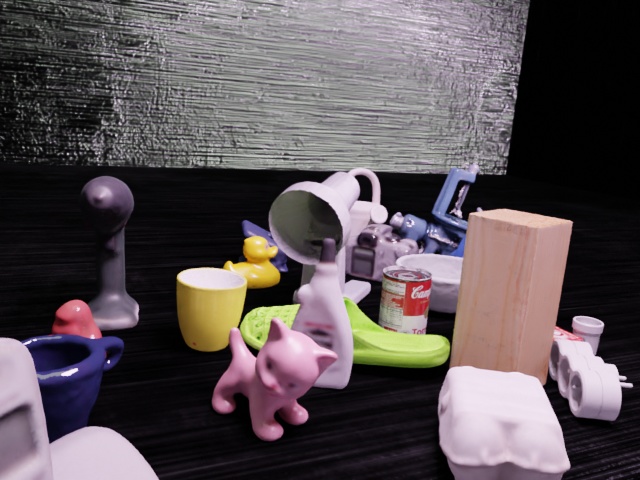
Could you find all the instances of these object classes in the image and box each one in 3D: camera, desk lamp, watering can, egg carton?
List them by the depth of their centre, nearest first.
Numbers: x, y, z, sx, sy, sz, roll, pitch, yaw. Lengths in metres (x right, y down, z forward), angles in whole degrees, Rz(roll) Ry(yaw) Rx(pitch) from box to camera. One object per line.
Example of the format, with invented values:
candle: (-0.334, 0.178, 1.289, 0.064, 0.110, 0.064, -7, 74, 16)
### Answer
egg carton: (0.164, 0.174, 0.537, 0.107, 0.069, 0.150, 6, 13, 7)
desk lamp: (0.008, 0.003, 0.906, 0.117, 0.213, 0.204, 9, 14, 21)
camera: (0.135, 0.019, 1.126, 0.142, 0.101, 0.137, 11, 15, 28)
watering can: (0.089, -0.056, 1.230, 0.101, 0.194, 0.172, -9, 18, -44)

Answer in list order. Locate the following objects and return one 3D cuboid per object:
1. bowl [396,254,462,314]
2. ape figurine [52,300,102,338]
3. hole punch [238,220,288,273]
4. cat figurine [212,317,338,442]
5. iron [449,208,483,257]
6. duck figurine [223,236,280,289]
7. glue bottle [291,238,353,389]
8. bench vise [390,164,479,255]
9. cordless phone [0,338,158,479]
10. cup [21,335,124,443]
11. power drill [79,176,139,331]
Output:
bowl: (0.206, 0.078, 0.953, 0.167, 0.075, 0.167, 4, 13, -1)
ape figurine: (-0.270, 0.110, 0.627, 0.077, 0.092, 0.076, 13, 16, 33)
hole punch: (-0.107, 0.010, 1.112, 0.101, 0.091, 0.108, 1, 13, -11)
cat figurine: (-0.048, 0.126, 0.569, 0.127, 0.118, 0.067, 14, 17, 38)
iron: (0.348, 0.030, 1.054, 0.119, 0.141, 0.257, -1, 14, -20)
duck figurine: (-0.119, 0.036, 1.008, 0.105, 0.086, 0.077, -3, 15, -27)
glue bottle: (0.003, 0.082, 0.652, 0.078, 0.173, 0.037, 5, 13, 5)
bench vise: (0.263, -0.054, 1.219, 0.208, 0.220, 0.121, -1, 14, -20)
cordless phone: (-0.155, 0.137, 0.339, 0.094, 0.185, 0.148, 8, 14, 16)
cup: (-0.227, 0.139, 0.509, 0.091, 0.095, 0.118, 13, 16, 33)
power drill: (-0.290, 0.012, 0.789, 0.076, 0.208, 0.229, 0, 14, -17)
